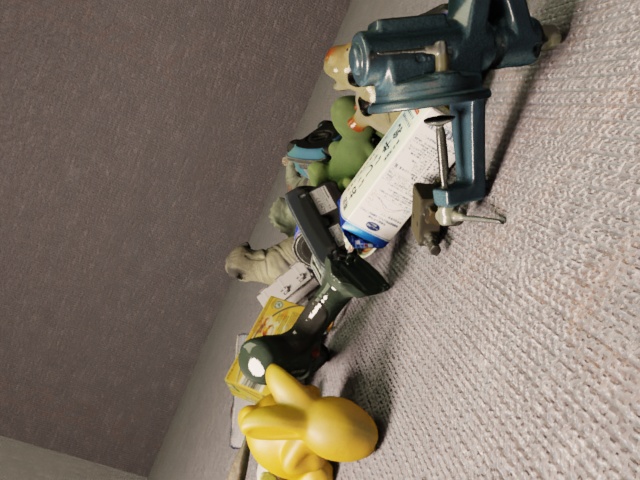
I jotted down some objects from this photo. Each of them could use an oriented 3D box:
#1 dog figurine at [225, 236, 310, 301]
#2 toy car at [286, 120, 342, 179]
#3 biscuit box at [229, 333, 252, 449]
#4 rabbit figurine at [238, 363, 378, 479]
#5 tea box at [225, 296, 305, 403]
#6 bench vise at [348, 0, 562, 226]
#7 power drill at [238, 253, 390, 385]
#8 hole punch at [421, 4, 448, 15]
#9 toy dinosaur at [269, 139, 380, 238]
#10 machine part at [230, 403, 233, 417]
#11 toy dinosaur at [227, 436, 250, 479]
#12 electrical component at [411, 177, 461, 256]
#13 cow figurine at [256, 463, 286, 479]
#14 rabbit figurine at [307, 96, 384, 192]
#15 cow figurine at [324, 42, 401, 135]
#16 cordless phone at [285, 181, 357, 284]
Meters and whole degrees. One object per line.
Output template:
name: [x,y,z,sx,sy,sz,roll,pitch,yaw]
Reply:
dog figurine: [-0.085,0.025,1.121,0.172,0.190,0.121,-69,12,-15]
toy car: [0.015,-0.158,1.021,0.162,0.109,0.102,-46,-44,-41]
biscuit box: [-0.119,0.274,0.975,0.059,0.063,0.202,29,-118,-64]
rabbit figurine: [-0.010,0.212,0.629,0.173,0.162,0.122,-20,34,50]
tea box: [-0.074,0.188,0.899,0.068,0.098,0.169,81,-148,-51]
bench vise: [0.142,-0.137,0.547,0.129,0.224,0.240,20,120,62]
power drill: [-0.001,0.114,0.746,0.207,0.086,0.232,-46,-22,20]
hole punch: [0.156,-0.223,0.682,0.116,0.142,0.092,23,95,67]
toy dinosaur: [0.004,-0.108,1.174,0.405,0.131,0.192,-20,64,61]
machine part: [-0.136,0.310,1.162,0.179,0.056,0.179,-60,15,27]
toy dinosaur: [-0.157,0.495,0.782,0.198,0.105,0.471,173,115,-77]
electrical component: [0.135,-0.035,0.633,0.102,0.045,0.078,-94,0,-70]
cow figurine: [-0.052,0.306,0.789,0.098,0.068,0.167,117,170,-49]
rabbit figurine: [0.069,-0.155,0.882,0.121,0.159,0.170,41,143,46]
cow figurine: [0.093,-0.208,0.754,0.127,0.195,0.085,-53,9,46]
cordless phone: [-0.003,-0.003,0.896,0.146,0.089,0.184,61,163,15]
